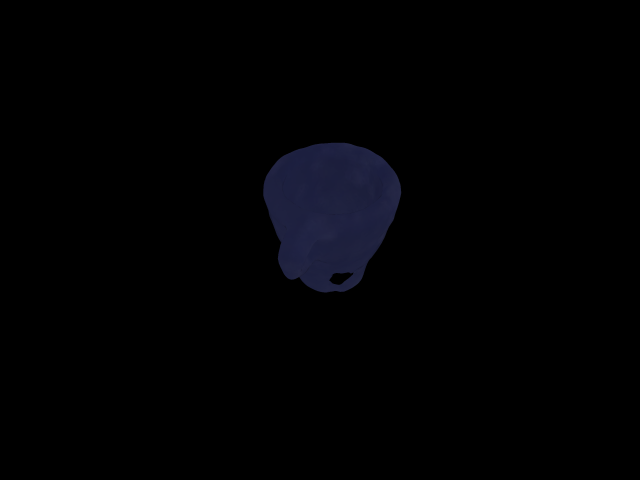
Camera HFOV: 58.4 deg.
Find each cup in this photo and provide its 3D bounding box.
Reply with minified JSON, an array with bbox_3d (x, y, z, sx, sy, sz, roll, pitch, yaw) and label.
[{"bbox_3d":[0.004,0.001,0.400,0.091,0.095,0.118,15,46,15],"label":"cup"}]
